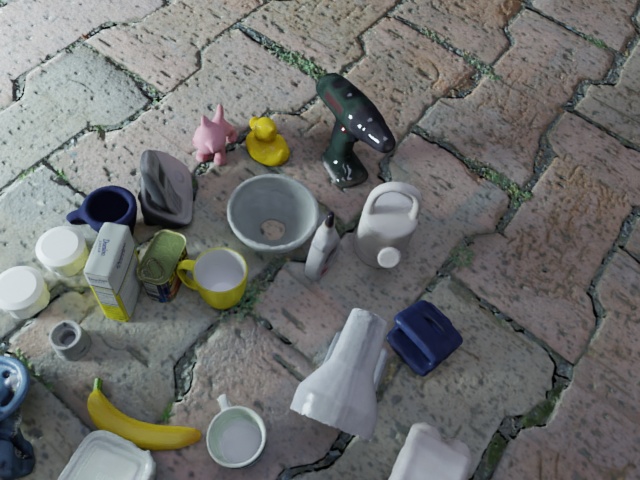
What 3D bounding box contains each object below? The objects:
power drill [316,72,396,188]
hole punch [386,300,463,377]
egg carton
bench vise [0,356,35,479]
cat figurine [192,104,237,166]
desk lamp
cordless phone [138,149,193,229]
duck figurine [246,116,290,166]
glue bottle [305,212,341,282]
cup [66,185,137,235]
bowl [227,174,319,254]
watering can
[{"bbox_3d":[0.061,-0.198,1.095,0.076,0.208,0.229,-23,64,-18],"label":"power drill"},{"bbox_3d":[0.179,0.155,0.965,0.101,0.091,0.108,-35,69,-23],"label":"hole punch"},{"bbox_3d":[0.161,0.357,0.856,0.107,0.069,0.150,26,60,10],"label":"egg carton"},{"bbox_3d":[-0.448,0.232,0.775,0.122,0.220,0.207,-30,67,-21],"label":"bench vise"},{"bbox_3d":[-0.209,-0.209,1.124,0.067,0.118,0.128,12,59,2],"label":"cat figurine"},{"bbox_3d":[0.040,0.203,0.850,0.118,0.213,0.203,20,59,6],"label":"desk lamp"},{"bbox_3d":[-0.282,-0.118,1.022,0.094,0.185,0.147,-6,60,-9],"label":"cordless phone"},{"bbox_3d":[-0.105,-0.206,1.152,0.104,0.086,0.078,41,64,17],"label":"duck figurine"},{"bbox_3d":[0.009,0.004,0.989,0.037,0.173,0.078,30,61,12],"label":"glue bottle"},{"bbox_3d":[-0.377,-0.032,1.013,0.118,0.095,0.091,-15,62,-14],"label":"cup"},{"bbox_3d":[-0.086,-0.037,1.060,0.167,0.075,0.167,3,59,-5],"label":"bowl"},{"bbox_3d":[0.125,-0.030,1.010,0.101,0.194,0.172,-12,61,-13],"label":"watering can"}]
